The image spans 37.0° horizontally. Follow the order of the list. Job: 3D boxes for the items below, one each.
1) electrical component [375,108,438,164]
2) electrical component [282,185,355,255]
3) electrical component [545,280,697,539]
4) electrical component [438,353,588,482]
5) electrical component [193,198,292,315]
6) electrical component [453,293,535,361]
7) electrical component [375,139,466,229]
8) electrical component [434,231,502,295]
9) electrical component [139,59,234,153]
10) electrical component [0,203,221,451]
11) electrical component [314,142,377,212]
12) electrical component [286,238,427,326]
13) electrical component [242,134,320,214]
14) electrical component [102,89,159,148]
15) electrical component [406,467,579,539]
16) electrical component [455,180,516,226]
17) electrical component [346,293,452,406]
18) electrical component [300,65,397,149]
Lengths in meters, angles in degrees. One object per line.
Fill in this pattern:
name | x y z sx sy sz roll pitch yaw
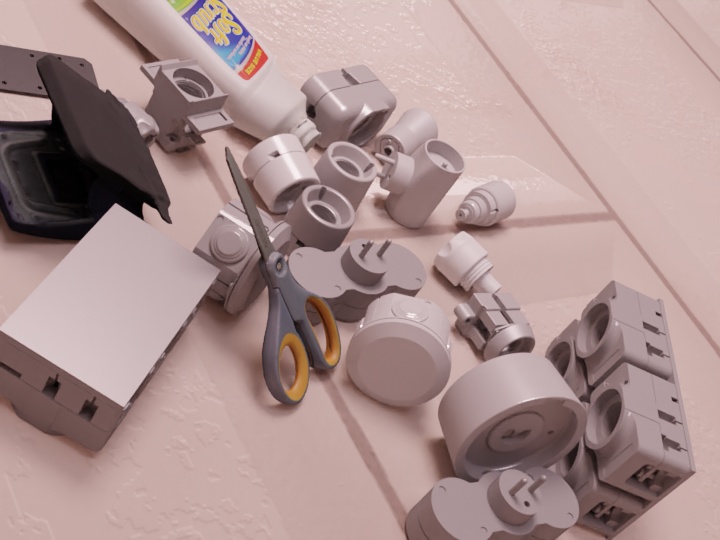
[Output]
electrical component | 0.044 -0.129 1.067 0.044 0.044 0.065 42 43 7
electrical component | -0.036 -0.038 0.907 0.055 0.047 0.055 21 41 -19
electrical component | 0.205 0.109 0.889 0.060 0.105 0.186 24 40 -15
electrical component | 0.112 0.109 0.822 0.108 0.108 0.060 8 40 -31
electrical component | -0.091 -0.011 0.813 0.051 0.080 0.080 33 38 5
electrical component | 0.120 0.052 0.934 0.066 0.048 0.055 0 43 -37
electrical component | 0.044 -0.086 0.992 0.079 0.077 0.044 20 41 -19
electrical component | 0.101 -0.001 0.975 0.062 0.043 0.043 46 39 10
electrical component | -0.151 -0.138 0.910 0.081 0.063 0.042 49 38 15
electrical component | -0.171 0.037 0.717 0.089 0.061 0.150 33 38 -4
electrical component | -0.017 -0.082 0.967 0.055 0.047 0.055 21 41 -19
electrical component | 0.000 0.000 0.874 0.138 0.073 0.052 -4 53 -40
electrical component | -0.066 -0.081 0.925 0.055 0.055 0.047 -10 60 -43
electrical component | -0.197 -0.126 0.888 0.061 0.035 0.035 44 39 13
electrical component | 0.107 0.169 0.779 0.138 0.073 0.052 1 50 -36
electrical component | 0.120 -0.062 1.056 0.078 0.040 0.040 -22 66 -47
electrical component | 0.032 0.061 0.832 0.080 0.080 0.051 30 33 -8
electrical component | -0.013 -0.155 1.040 0.059 0.053 0.095 49 40 16
